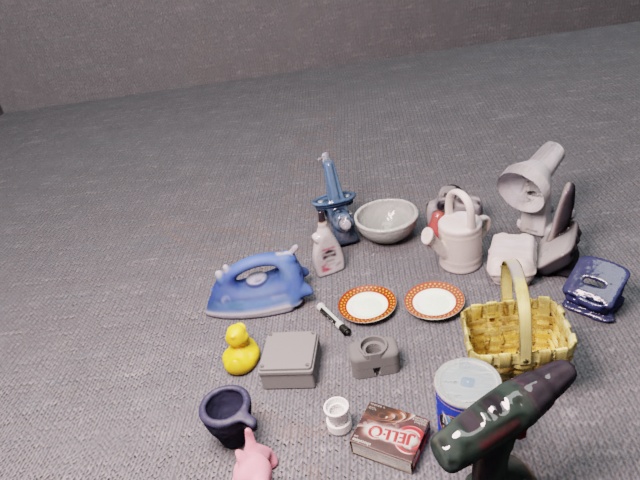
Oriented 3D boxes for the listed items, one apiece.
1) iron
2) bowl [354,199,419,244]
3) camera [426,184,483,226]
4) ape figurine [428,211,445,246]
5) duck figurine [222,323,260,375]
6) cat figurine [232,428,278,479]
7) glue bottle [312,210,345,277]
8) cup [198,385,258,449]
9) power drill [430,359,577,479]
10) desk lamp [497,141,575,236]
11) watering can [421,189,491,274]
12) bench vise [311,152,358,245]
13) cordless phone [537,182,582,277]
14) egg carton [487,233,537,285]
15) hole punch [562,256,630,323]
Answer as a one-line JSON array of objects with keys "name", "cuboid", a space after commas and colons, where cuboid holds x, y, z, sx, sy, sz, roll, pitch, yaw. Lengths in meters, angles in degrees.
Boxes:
[{"name": "iron", "cuboid": [-0.151, 0.092, 1.310, 0.258, 0.142, 0.118, -12, 32, -4]}, {"name": "bowl", "cuboid": [0.174, -0.038, 1.487, 0.167, 0.075, 0.167, -7, 32, 5]}, {"name": "camera", "cuboid": [0.357, -0.098, 1.507, 0.142, 0.101, 0.137, 2, 34, 19]}, {"name": "ape figurine", "cuboid": [0.297, -0.029, 1.424, 0.076, 0.092, 0.078, -5, 33, 9]}, {"name": "duck figurine", "cuboid": [-0.168, 0.216, 1.173, 0.077, 0.086, 0.104, -5, 33, 7]}, {"name": "cat figurine", "cuboid": [-0.106, 0.358, 0.904, 0.067, 0.118, 0.127, -11, 32, -2]}, {"name": "glue bottle", "cuboid": [0.013, 0.005, 1.372, 0.078, 0.173, 0.037, -21, 34, -17]}, {"name": "cup", "cuboid": [-0.146, 0.320, 0.996, 0.117, 0.095, 0.092, 15, 40, 34]}, {"name": "power drill", "cuboid": [0.267, 0.289, 0.825, 0.230, 0.209, 0.075, -21, 34, -17]}, {"name": "desk lamp", "cuboid": [0.526, -0.118, 1.384, 0.204, 0.214, 0.117, -33, 39, -32]}, {"name": "watering can", "cuboid": [0.316, -0.023, 1.312, 0.100, 0.194, 0.173, 22, 44, 40]}, {"name": "bench vise", "cuboid": [0.052, -0.110, 1.497, 0.122, 0.220, 0.206, -24, 35, -20]}, {"name": "cordless phone", "cuboid": [0.528, -0.024, 1.264, 0.094, 0.185, 0.148, 6, 36, 23]}, {"name": "egg carton", "cuboid": [0.435, 0.040, 1.298, 0.107, 0.069, 0.150, 2, 34, 19]}, {"name": "hole punch", "cuboid": [0.556, 0.097, 1.155, 0.108, 0.091, 0.101, 22, 44, 40]}]
